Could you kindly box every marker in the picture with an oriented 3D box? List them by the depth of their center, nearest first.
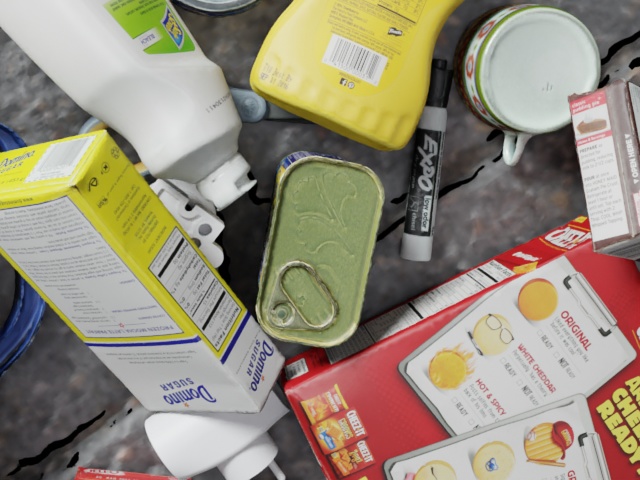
[{"bbox_3d":[0.064,-0.048,0.641,0.020,0.020,0.121,5,99,-6],"label":"marker"}]

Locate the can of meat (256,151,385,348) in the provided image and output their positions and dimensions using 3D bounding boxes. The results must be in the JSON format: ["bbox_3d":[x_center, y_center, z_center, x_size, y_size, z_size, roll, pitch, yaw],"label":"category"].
[{"bbox_3d":[-0.004,0.001,0.609,0.057,0.084,0.102,10,98,-7],"label":"can of meat"}]

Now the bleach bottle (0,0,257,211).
[{"bbox_3d":[-0.123,-0.118,0.556,0.068,0.102,0.251,-31,101,33],"label":"bleach bottle"}]

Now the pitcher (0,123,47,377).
[{"bbox_3d":[-0.237,0.048,0.580,0.149,0.145,0.243,-2,104,14],"label":"pitcher"}]

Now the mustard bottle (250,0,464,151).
[{"bbox_3d":[0.039,-0.153,0.596,0.096,0.058,0.191,23,90,-7],"label":"mustard bottle"}]

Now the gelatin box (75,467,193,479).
[{"bbox_3d":[-0.119,0.188,0.657,0.073,0.030,0.089,7,99,-5],"label":"gelatin box"}]

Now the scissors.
[{"bbox_3d":[-0.055,-0.063,0.629,0.201,0.016,0.096,20,98,-8],"label":"scissors"}]

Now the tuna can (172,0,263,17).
[{"bbox_3d":[-0.059,-0.170,0.602,0.086,0.034,0.086,-1,99,-5],"label":"tuna can"}]

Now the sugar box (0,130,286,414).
[{"bbox_3d":[-0.102,0.024,0.574,0.176,0.094,0.048,54,47,-34],"label":"sugar box"}]

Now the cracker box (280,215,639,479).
[{"bbox_3d":[0.104,0.105,0.644,0.213,0.072,0.164,-26,101,-2],"label":"cracker box"}]

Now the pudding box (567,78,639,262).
[{"bbox_3d":[0.187,-0.035,0.601,0.039,0.113,0.090,-17,73,37],"label":"pudding box"}]
